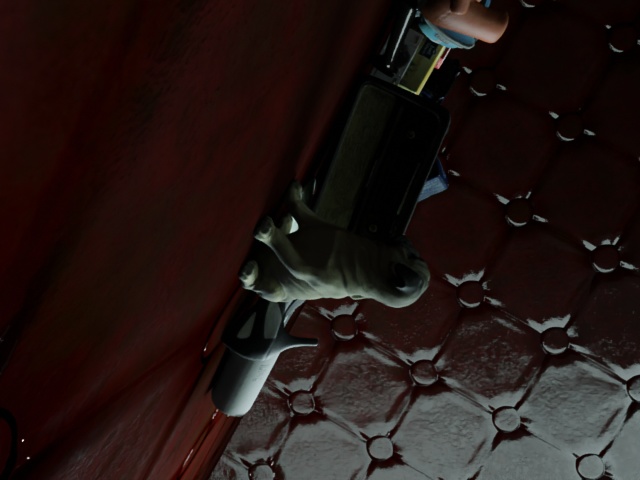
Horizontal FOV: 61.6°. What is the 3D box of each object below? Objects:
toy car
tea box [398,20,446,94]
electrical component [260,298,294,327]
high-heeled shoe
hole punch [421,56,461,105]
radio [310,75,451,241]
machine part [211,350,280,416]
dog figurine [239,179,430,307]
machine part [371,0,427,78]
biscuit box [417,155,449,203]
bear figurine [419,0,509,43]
[{"bbox_3d":[0.195,-0.361,0.820,0.103,0.109,0.161,-12,-123,64],"label":"toy car"},{"bbox_3d":[0.157,-0.296,0.904,0.169,0.068,0.098,-58,175,-20],"label":"tea box"},{"bbox_3d":[-0.077,0.121,0.966,0.114,0.058,0.134,-60,177,20],"label":"electrical component"},{"bbox_3d":[-0.071,0.063,0.813,0.086,0.145,0.249,125,-31,-52],"label":"high-heeled shoe"},{"bbox_3d":[0.204,-0.319,1.074,0.142,0.116,0.092,-58,-177,-33],"label":"hole punch"},{"bbox_3d":[0.076,-0.088,0.717,0.073,0.131,0.229,-54,165,-73],"label":"radio"},{"bbox_3d":[-0.121,0.212,0.895,0.243,0.079,0.079,-62,176,30],"label":"machine part"},{"bbox_3d":[0.015,0.044,0.632,0.121,0.191,0.172,-58,177,-32],"label":"dog figurine"},{"bbox_3d":[0.101,-0.266,0.651,0.084,0.039,0.138,-70,-178,-46],"label":"machine part"},{"bbox_3d":[0.087,-0.070,0.804,0.203,0.059,0.062,-23,155,18],"label":"biscuit box"},{"bbox_3d":[0.196,-0.354,0.641,0.195,0.132,0.120,121,-36,-49],"label":"bear figurine"}]
